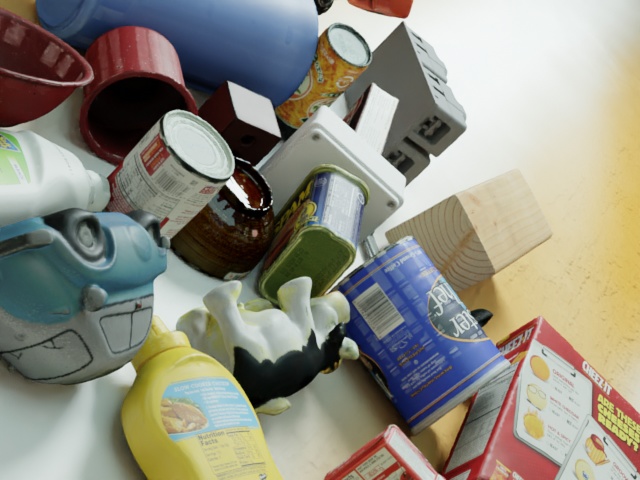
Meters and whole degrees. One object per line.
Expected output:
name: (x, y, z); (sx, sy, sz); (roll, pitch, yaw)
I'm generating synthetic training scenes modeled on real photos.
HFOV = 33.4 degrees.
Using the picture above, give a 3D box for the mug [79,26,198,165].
mug: (-0.142, -0.115, 0.874); (0.117, 0.093, 0.081); (31, 28, -36)

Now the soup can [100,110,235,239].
soup can: (-0.120, -0.039, 0.794); (0.068, 0.102, 0.068); (33, 32, -24)

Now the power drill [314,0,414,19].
power drill: (0.013, -0.285, 1.207); (0.187, 0.057, 0.185); (-4, 23, -34)

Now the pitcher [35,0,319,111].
pitcher: (-0.128, -0.194, 0.966); (0.242, 0.145, 0.149); (9, 34, -44)

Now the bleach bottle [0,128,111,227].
bleach bottle: (-0.231, -0.033, 0.677); (0.250, 0.068, 0.103); (4, 48, -55)

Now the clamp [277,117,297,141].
clamp: (-0.035, -0.173, 1.142); (0.164, 0.036, 0.210); (4, 53, -49)

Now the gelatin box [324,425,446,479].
gelatin box: (0.055, 0.190, 0.783); (0.089, 0.073, 0.030); (47, 28, -1)

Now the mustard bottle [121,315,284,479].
mustard bottle: (-0.076, 0.132, 0.688); (0.096, 0.058, 0.192); (1, 54, -49)

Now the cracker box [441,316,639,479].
cracker box: (0.200, 0.197, 0.933); (0.164, 0.072, 0.213); (44, 41, -8)

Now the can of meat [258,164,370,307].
can of meat: (-0.006, 0.001, 0.898); (0.057, 0.102, 0.084); (29, 38, -14)

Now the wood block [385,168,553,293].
wood block: (0.165, -0.006, 1.143); (0.205, 0.091, 0.090); (-22, 84, -60)

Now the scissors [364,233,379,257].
scissors: (0.054, -0.017, 1.096); (0.096, 0.016, 0.202); (5, 51, -52)

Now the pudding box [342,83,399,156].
pudding box: (0.031, -0.087, 1.048); (0.039, 0.090, 0.113); (28, 45, -12)

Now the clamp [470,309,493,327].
clamp: (0.137, 0.104, 1.030); (0.171, 0.039, 0.120); (11, 29, -41)

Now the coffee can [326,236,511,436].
coffee can: (0.081, 0.082, 0.920); (0.140, 0.103, 0.102); (54, 29, 11)

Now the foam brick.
foam brick: (-0.081, -0.091, 0.938); (0.052, 0.078, 0.051); (20, 40, -38)

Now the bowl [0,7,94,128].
bowl: (-0.244, -0.124, 0.747); (0.162, 0.055, 0.162); (25, 17, -8)
